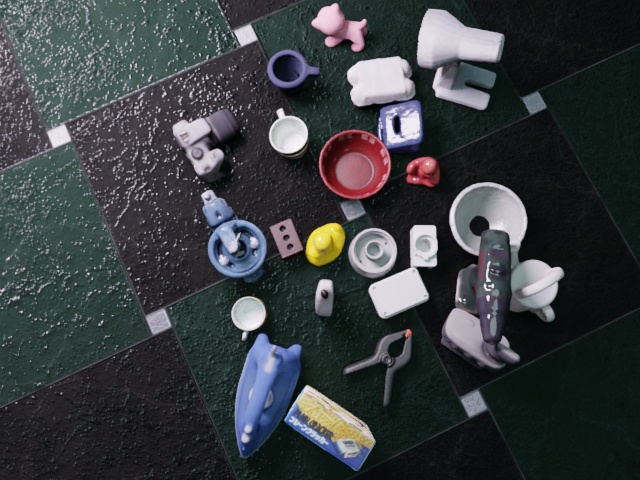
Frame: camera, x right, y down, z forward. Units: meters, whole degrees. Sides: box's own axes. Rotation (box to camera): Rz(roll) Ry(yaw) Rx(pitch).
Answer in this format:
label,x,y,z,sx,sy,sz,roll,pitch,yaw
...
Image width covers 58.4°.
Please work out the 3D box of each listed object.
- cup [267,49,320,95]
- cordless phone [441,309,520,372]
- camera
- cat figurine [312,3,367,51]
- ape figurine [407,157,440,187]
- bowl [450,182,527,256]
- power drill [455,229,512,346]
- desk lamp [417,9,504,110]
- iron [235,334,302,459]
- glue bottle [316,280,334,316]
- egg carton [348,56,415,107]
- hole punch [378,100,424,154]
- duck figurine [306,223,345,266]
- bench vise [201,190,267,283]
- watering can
label,x,y,z,sx,sy,sz,roll,pitch,yaw
cup,-0.057,-0.373,1.312,0.117,0.095,0.092,2,80,1
cordless phone,0.328,0.202,1.161,0.147,0.185,0.094,30,81,6
camera,-0.242,-0.226,1.283,0.137,0.101,0.143,-33,81,-5
cat figurine,0.047,-0.499,1.323,0.127,0.118,0.067,7,80,2
ape figurine,0.237,-0.156,1.273,0.076,0.092,0.078,-40,82,-6
bowl,0.362,-0.038,1.260,0.167,0.075,0.167,0,80,0
power drill,0.337,0.100,1.167,0.075,0.208,0.230,7,80,2
desk lamp,0.306,-0.399,1.255,0.203,0.213,0.118,17,80,4
iron,-0.121,0.326,1.161,0.118,0.141,0.258,16,80,3
glue bottle,0.010,0.115,1.183,0.037,0.173,0.078,3,80,1
egg carton,0.141,-0.364,1.323,0.150,0.069,0.107,-9,80,-1
hole punch,0.181,-0.251,1.291,0.101,0.091,0.109,-3,80,0
duck figurine,0.011,0.004,1.248,0.077,0.086,0.104,41,82,7
bench vise,-0.199,-0.008,1.183,0.207,0.220,0.121,41,83,7
watering can,0.428,0.087,1.177,0.173,0.194,0.101,39,82,7
